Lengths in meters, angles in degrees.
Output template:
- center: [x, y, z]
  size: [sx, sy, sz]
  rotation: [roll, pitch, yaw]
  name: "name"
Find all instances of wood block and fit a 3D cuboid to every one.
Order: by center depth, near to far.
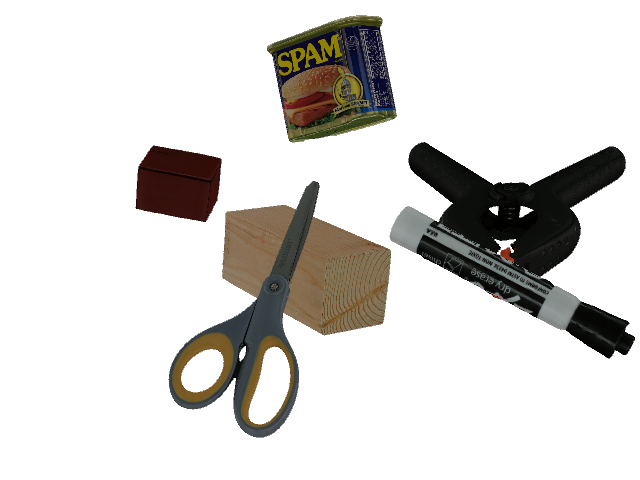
- center: [-0.021, 0.029, 1.237]
  size: [0.090, 0.090, 0.206]
  rotation: [-7, 20, -36]
  name: "wood block"

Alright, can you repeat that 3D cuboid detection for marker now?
- center: [0.088, 0.019, 0.494]
  size: [0.121, 0.020, 0.020]
  rotation: [29, 10, 18]
  name: "marker"

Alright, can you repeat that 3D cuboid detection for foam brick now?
- center: [-0.146, -0.059, 1.108]
  size: [0.078, 0.051, 0.053]
  rotation: [11, 31, 4]
  name: "foam brick"

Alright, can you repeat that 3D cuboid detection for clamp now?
- center: [0.125, -0.024, 0.758]
  size: [0.165, 0.036, 0.209]
  rotation: [5, 28, 18]
  name: "clamp"

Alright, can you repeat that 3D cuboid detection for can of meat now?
- center: [0.010, -0.134, 0.899]
  size: [0.102, 0.084, 0.057]
  rotation: [-12, -1, 39]
  name: "can of meat"

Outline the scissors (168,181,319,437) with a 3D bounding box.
- center: [-0.051, 0.042, 0.739]
  size: [0.096, 0.201, 0.016]
  rotation: [-2, -34, 6]
  name: "scissors"
